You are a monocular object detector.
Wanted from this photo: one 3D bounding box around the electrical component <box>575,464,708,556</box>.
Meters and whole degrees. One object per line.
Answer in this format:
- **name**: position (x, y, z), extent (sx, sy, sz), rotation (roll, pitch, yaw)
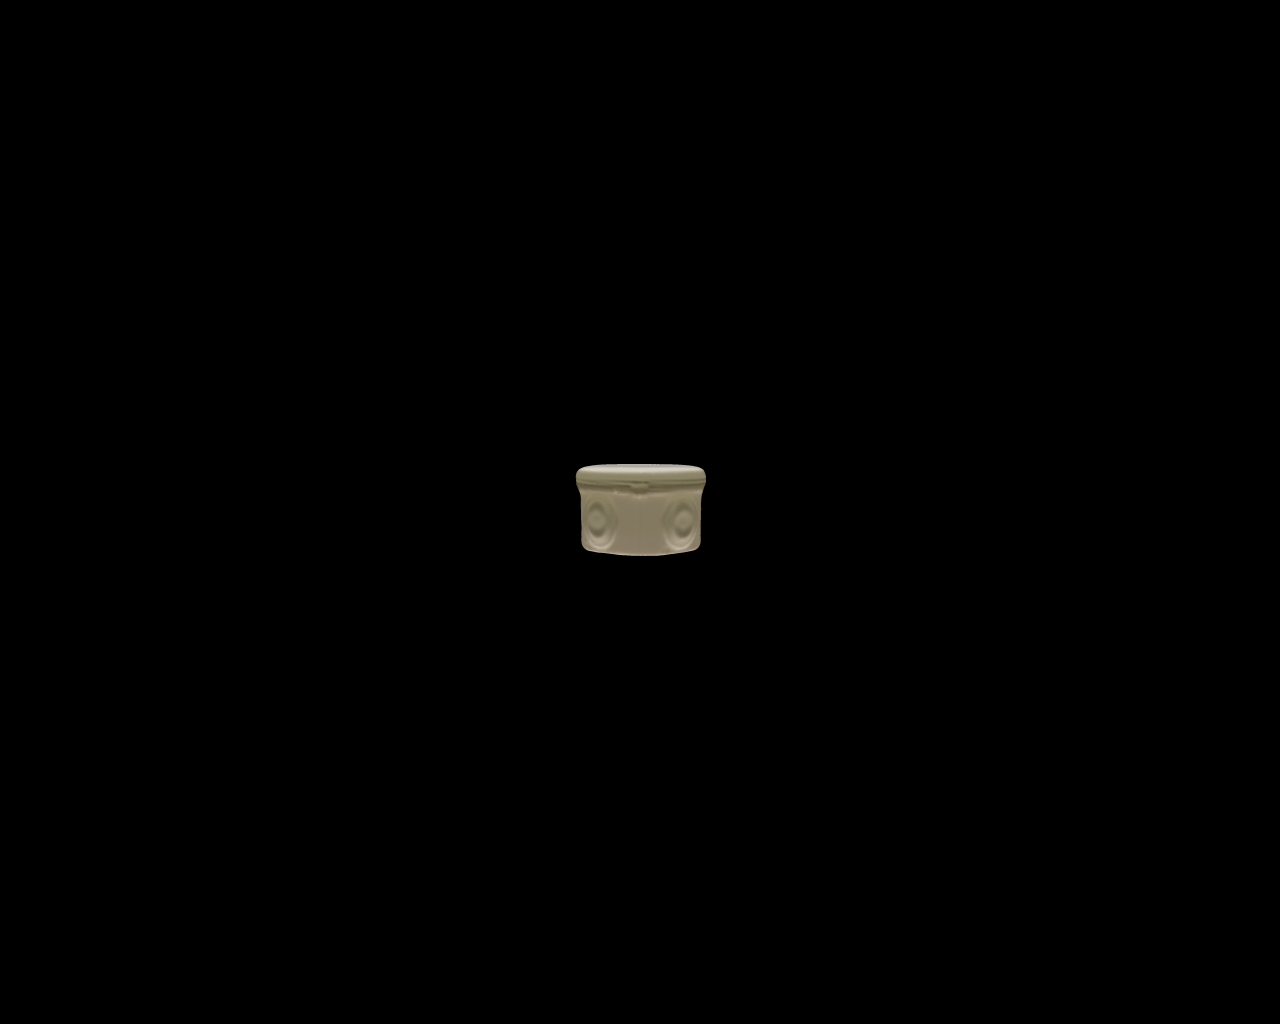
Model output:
- **electrical component**: position (0.001, -0.003, 0.650), extent (0.080, 0.051, 0.080), rotation (0, 4, 0)
